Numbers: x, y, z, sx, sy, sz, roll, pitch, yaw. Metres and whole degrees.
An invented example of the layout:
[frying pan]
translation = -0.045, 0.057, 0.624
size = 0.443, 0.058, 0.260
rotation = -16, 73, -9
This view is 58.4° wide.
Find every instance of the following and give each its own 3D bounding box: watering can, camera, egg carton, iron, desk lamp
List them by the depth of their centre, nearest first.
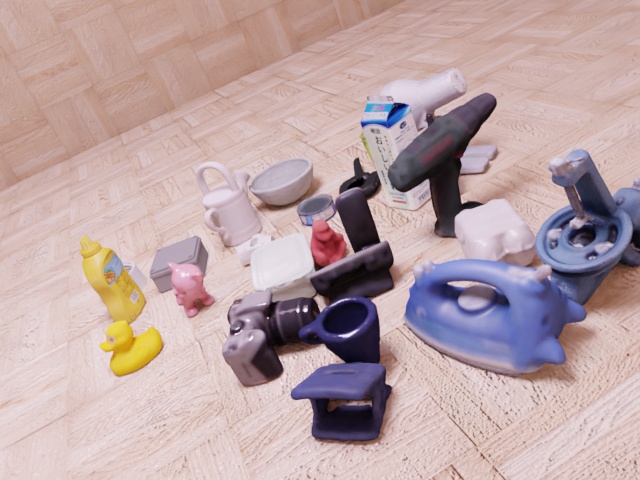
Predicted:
[iron]
translation = 0.202, 0.078, 0.760
size = 0.257, 0.142, 0.119
rotation = 5, 39, 41
[camera]
translation = -0.073, 0.136, 0.901
size = 0.136, 0.101, 0.143
rotation = -14, 29, 15
[egg carton]
translation = 0.280, -0.007, 0.926
size = 0.107, 0.069, 0.150
rotation = -20, 28, 5
[desk lamp]
translation = 0.249, -0.252, 1.217
size = 0.202, 0.214, 0.118
rotation = 1, 36, 36
[watering can]
translation = -0.213, -0.095, 1.300
size = 0.100, 0.194, 0.173
rotation = -16, 29, 12

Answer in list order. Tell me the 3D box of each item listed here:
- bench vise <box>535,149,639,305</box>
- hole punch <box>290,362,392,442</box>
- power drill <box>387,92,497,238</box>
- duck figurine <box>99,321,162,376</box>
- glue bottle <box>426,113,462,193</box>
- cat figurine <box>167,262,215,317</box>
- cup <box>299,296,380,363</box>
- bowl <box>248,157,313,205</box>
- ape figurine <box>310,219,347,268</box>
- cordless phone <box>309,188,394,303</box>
[bench vise]
translation = 0.360, -0.041, 0.768
size = 0.121, 0.220, 0.208
rotation = 6, 40, 42
[hole punch]
translation = 0.028, 0.193, 0.741
size = 0.108, 0.091, 0.101
rotation = -8, 32, 26
[power drill]
translation = 0.234, -0.120, 1.007
size = 0.230, 0.209, 0.075
rotation = -30, 29, -14
[duck figurine]
translation = -0.345, 0.182, 1.034
size = 0.105, 0.086, 0.077
rotation = -31, 29, -15
[glue bottle]
translation = 0.235, -0.170, 1.129
size = 0.037, 0.173, 0.078
rotation = -22, 28, 1
[cat figurine]
translation = -0.261, 0.081, 1.114
size = 0.067, 0.118, 0.127
rotation = -34, 30, -20
[cup]
translation = 0.037, 0.146, 0.812
size = 0.117, 0.095, 0.091
rotation = -17, 29, 10
[bowl]
translation = -0.084, -0.133, 1.399
size = 0.167, 0.075, 0.167
rotation = -17, 29, 10
[ape figurine]
translation = 0.010, 0.004, 1.078
size = 0.078, 0.092, 0.076
rotation = -33, 30, -17
[cordless phone]
translation = 0.038, 0.010, 0.949
size = 0.147, 0.185, 0.094
rotation = -26, 29, -6
